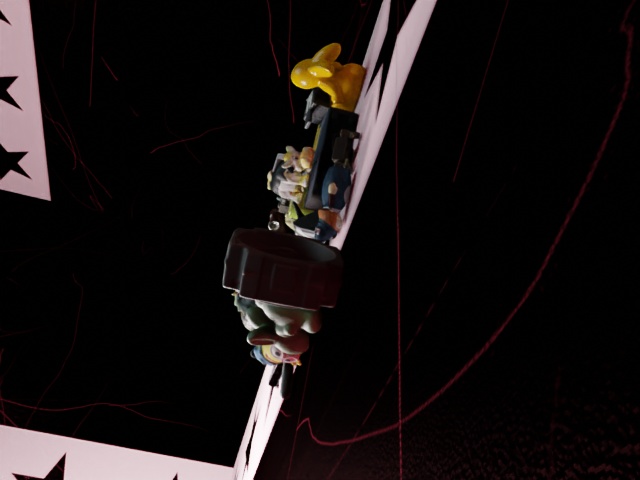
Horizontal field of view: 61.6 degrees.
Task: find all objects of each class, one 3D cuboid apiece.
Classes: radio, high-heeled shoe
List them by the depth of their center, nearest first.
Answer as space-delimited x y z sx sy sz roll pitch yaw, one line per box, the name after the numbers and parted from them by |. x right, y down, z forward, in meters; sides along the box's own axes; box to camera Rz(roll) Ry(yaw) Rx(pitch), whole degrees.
-0.002 -0.004 1.210 0.145 0.086 0.249 65 170 -28 | high-heeled shoe
0.025 -0.183 1.243 0.131 0.073 0.229 143 138 -79 | radio

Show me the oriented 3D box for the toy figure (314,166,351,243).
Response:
0.024 -0.066 1.053 0.058 0.064 0.154 9 86 40 | toy figure

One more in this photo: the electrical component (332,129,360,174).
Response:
0.054 -0.175 1.107 0.078 0.045 0.102 52 -132 -61 | electrical component

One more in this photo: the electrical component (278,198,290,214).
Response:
-0.086 -0.089 1.495 0.094 0.063 0.021 113 169 -61 | electrical component

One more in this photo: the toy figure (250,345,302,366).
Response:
-0.097 0.238 1.218 0.180 0.082 0.089 -30 51 58 | toy figure

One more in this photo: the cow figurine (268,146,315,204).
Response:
-0.066 -0.159 1.223 0.167 0.098 0.068 112 174 -55 | cow figurine

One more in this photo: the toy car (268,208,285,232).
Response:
-0.127 -0.002 1.670 0.089 0.053 0.201 -97 1 -63 | toy car

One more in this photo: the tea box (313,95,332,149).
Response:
0.031 -0.304 1.440 0.098 0.068 0.169 156 128 -81 | tea box

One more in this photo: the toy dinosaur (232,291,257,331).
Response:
-0.173 0.179 1.480 0.404 0.131 0.192 96 -176 -48 | toy dinosaur

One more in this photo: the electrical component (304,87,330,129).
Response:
-0.008 -0.332 1.370 0.075 0.048 0.119 128 151 -52 | electrical component

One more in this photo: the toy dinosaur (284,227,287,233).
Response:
-0.163 0.145 1.794 0.198 0.105 0.471 62 -149 -42 | toy dinosaur

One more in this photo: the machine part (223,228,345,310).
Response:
-0.064 0.048 0.947 0.201 0.201 0.087 -102 24 -75 | machine part

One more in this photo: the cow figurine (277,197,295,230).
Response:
-0.069 -0.103 1.636 0.195 0.127 0.085 -88 16 -51 | cow figurine

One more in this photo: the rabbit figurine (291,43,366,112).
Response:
0.015 -0.384 1.287 0.162 0.173 0.122 109 176 -72 | rabbit figurine

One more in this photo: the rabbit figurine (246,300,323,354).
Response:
-0.067 0.171 1.069 0.121 0.159 0.170 -100 7 -51 | rabbit figurine
